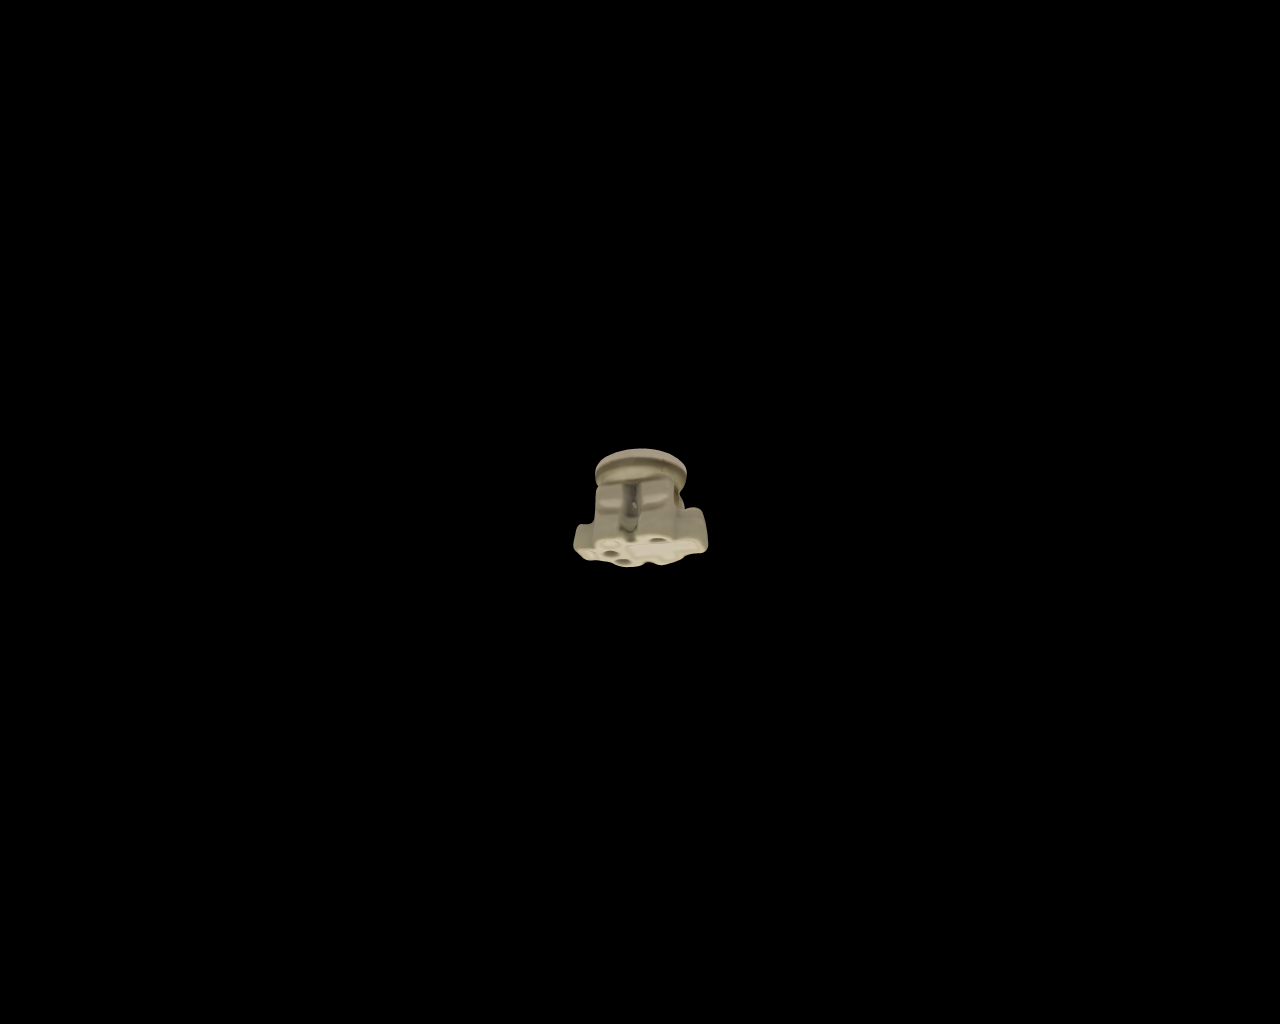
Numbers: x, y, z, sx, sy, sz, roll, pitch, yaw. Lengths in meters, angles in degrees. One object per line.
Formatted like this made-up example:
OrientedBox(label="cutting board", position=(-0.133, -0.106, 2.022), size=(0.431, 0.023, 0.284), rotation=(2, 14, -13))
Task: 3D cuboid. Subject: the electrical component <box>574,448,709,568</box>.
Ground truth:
OrientedBox(label="electrical component", position=(0.001, -0.003, 0.650), size=(0.078, 0.057, 0.058), rotation=(-6, -24, 14))
